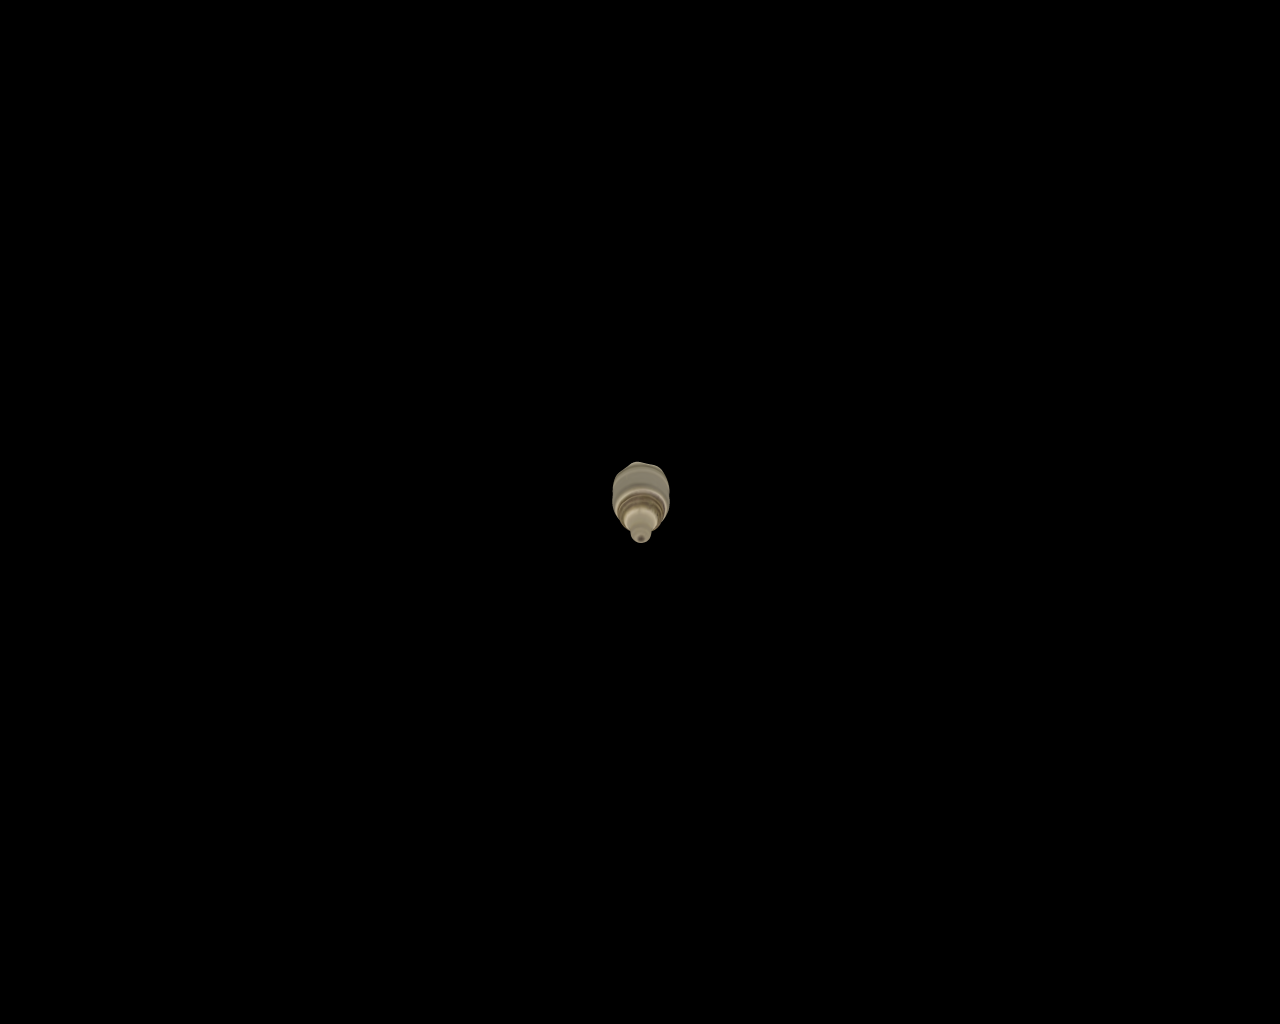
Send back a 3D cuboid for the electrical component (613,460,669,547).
[{"bbox_3d":[0.001,-0.003,0.650,0.035,0.035,0.061,0,37,0],"label":"electrical component"}]
